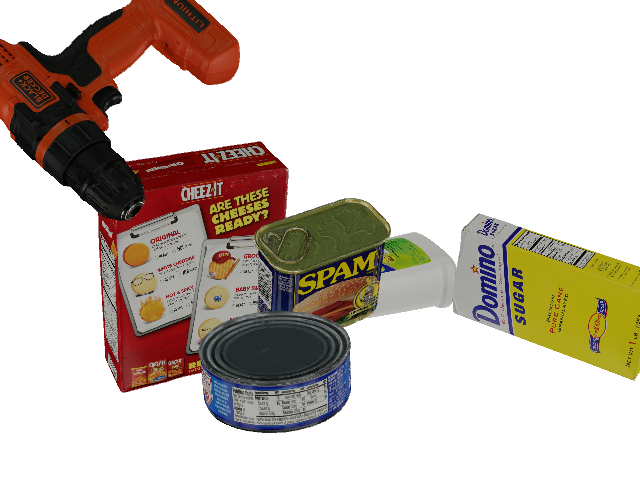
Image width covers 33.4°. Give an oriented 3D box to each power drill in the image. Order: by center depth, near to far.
[{"bbox_3d":[-0.154,-0.119,0.833,0.187,0.184,0.057,-38,-14,-31],"label":"power drill"}]

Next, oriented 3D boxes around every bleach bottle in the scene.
[{"bbox_3d":[0.020,0.054,1.180,0.250,0.068,0.103,-12,31,-25],"label":"bleach bottle"}]

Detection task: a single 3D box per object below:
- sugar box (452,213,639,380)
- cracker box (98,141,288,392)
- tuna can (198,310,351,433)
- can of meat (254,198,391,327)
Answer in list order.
[{"bbox_3d":[0.205,0.048,0.940,0.176,0.093,0.048,18,34,24],"label":"sugar box"},{"bbox_3d":[-0.121,0.024,1.001,0.164,0.214,0.072,-11,34,-24],"label":"cracker box"},{"bbox_3d":[-0.025,0.073,0.604,0.086,0.034,0.086,-2,22,1],"label":"tuna can"},{"bbox_3d":[0.000,0.026,0.823,0.102,0.084,0.057,-19,46,-24],"label":"can of meat"}]
